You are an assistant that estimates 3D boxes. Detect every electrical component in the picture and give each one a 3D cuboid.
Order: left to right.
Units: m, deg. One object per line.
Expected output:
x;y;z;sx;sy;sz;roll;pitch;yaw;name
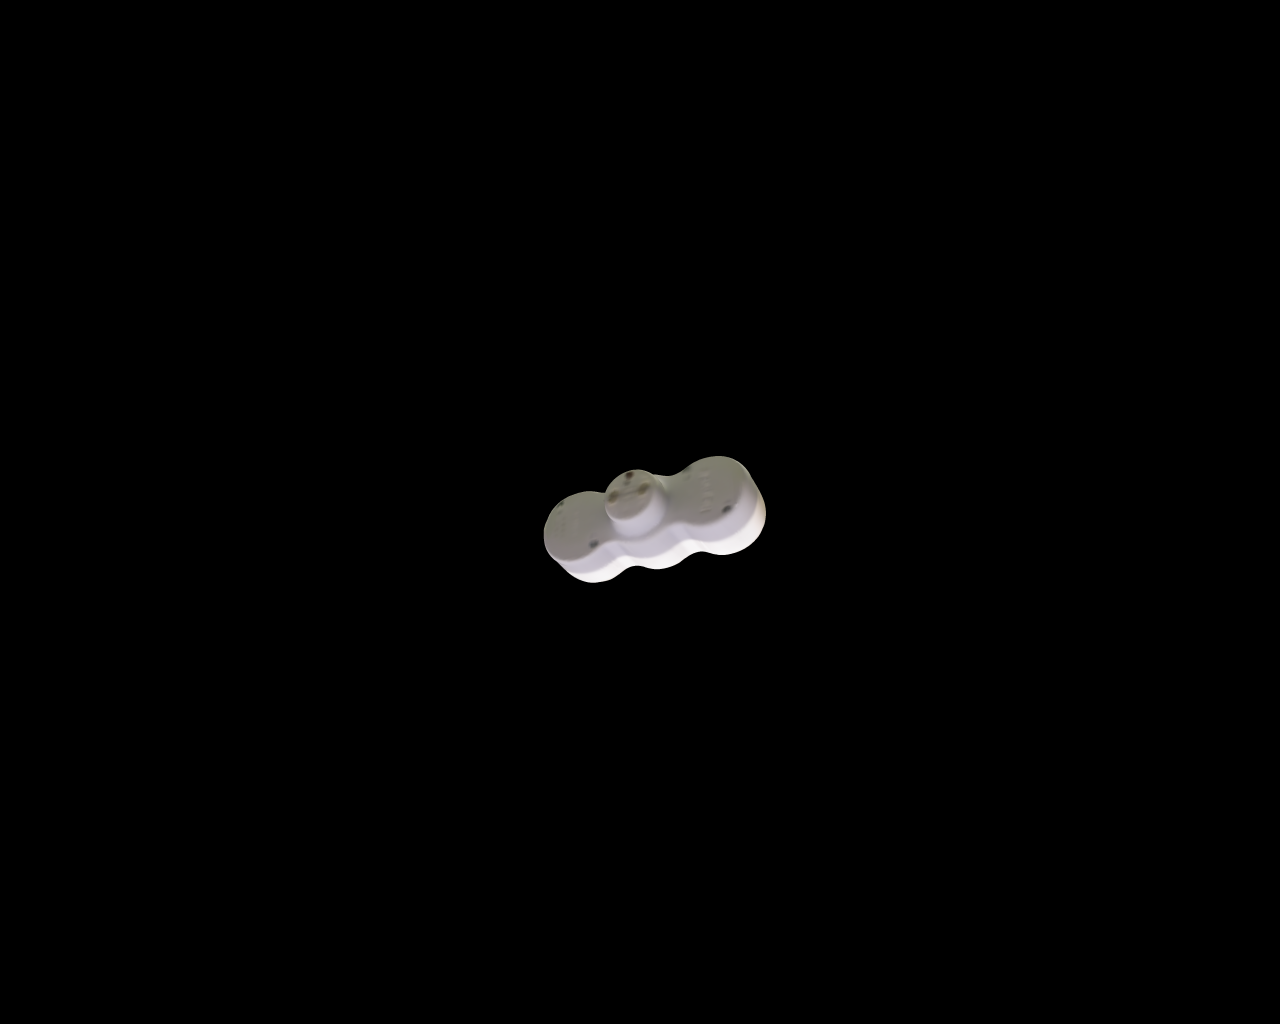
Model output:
0.001;-0.003;0.650;0.138;0.052;0.073;-14;-36;20;electrical component
